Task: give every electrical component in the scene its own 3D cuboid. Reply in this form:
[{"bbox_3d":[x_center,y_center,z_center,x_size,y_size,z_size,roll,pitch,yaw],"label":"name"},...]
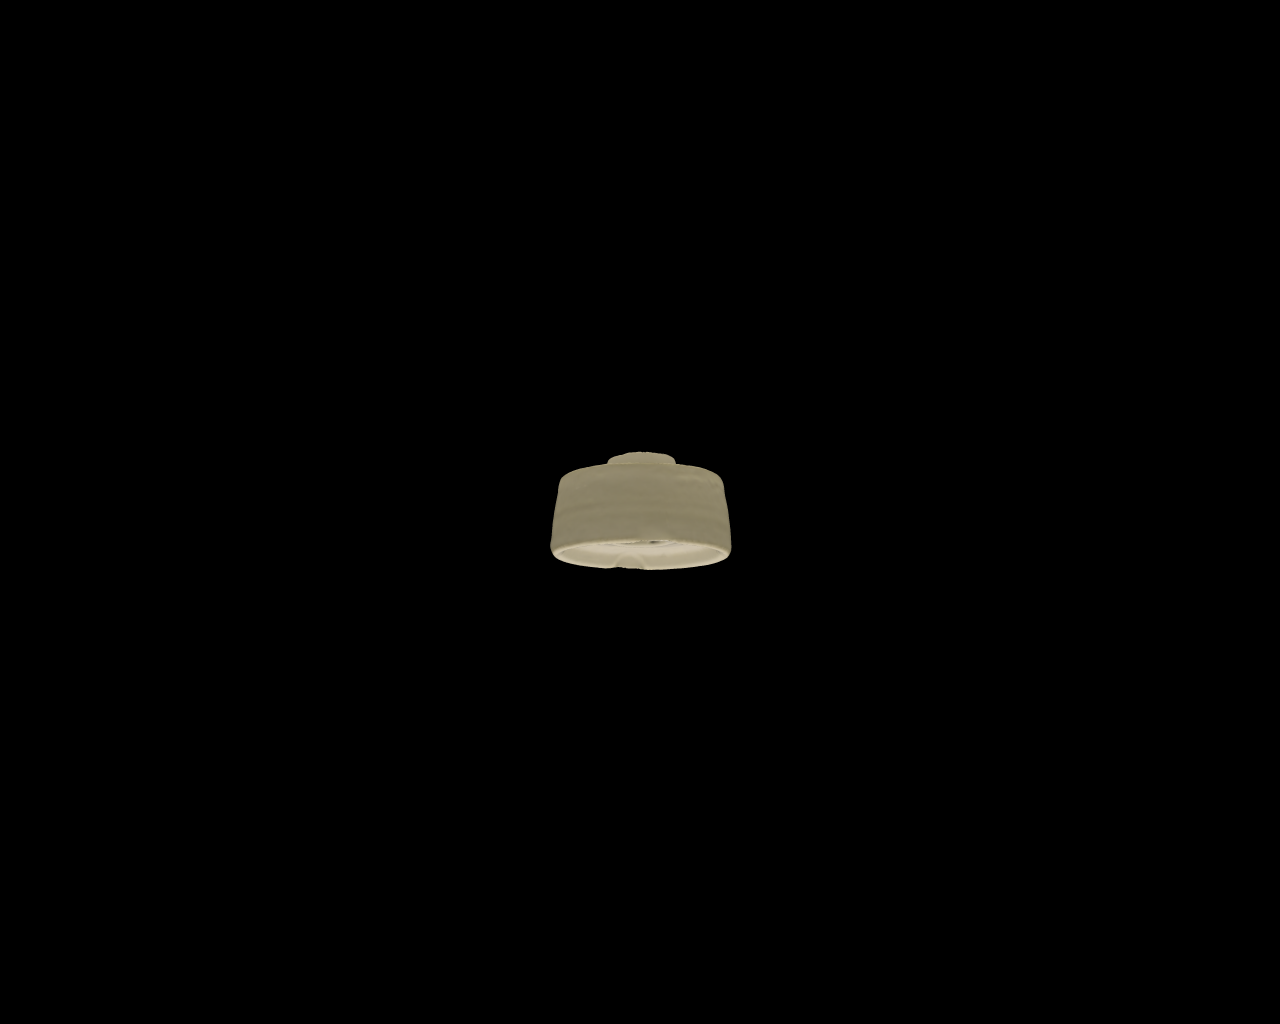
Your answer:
[{"bbox_3d":[0.001,-0.003,0.650,0.108,0.060,0.108,0,-12,0],"label":"electrical component"}]
